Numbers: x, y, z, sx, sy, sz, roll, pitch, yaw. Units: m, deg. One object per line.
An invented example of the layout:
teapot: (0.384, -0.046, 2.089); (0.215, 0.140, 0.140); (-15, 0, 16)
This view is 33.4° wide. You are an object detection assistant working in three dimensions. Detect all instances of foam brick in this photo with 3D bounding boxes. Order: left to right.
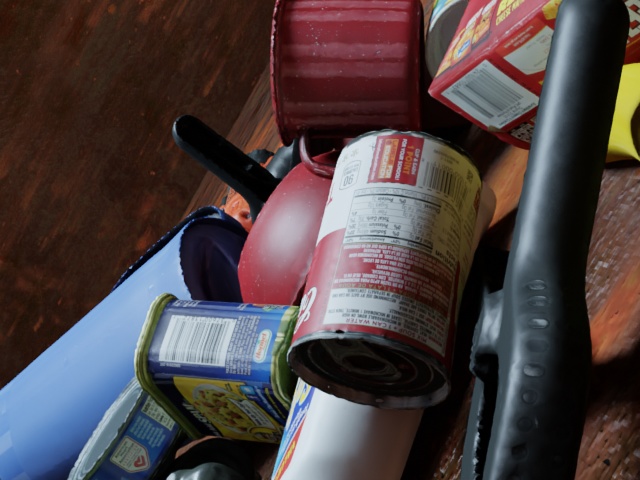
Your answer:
foam brick: (0.050, -0.087, 0.705); (0.053, 0.078, 0.051); (-36, 64, 62)

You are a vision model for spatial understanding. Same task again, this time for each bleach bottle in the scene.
bleach bottle: (0.016, 0.082, 0.503); (0.103, 0.068, 0.250); (123, 169, -56)

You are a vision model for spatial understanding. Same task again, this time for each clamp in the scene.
clamp: (-0.033, -0.032, 0.770); (0.039, 0.120, 0.171); (-56, -37, -33)
clamp: (0.072, 0.038, 0.383); (0.165, 0.036, 0.210); (96, -174, -59)

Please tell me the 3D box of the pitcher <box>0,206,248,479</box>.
pitcher: (-0.132, 0.092, 0.782); (0.243, 0.145, 0.149); (-35, -1, 25)

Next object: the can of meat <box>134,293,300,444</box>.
can of meat: (-0.041, 0.075, 0.592); (0.102, 0.084, 0.057); (61, -142, -51)

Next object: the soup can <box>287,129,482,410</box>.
soup can: (0.030, 0.012, 0.456); (0.069, 0.068, 0.102); (-43, 28, 58)

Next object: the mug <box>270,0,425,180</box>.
mug: (0.018, -0.089, 0.619); (0.093, 0.081, 0.117); (71, -158, -67)

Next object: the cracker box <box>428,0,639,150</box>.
cracker box: (0.150, -0.162, 0.497); (0.213, 0.072, 0.164); (-64, 12, -22)

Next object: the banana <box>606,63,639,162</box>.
banana: (0.120, -0.031, 0.386); (0.070, 0.037, 0.197); (-56, 12, 22)

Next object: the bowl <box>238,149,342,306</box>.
bowl: (-0.004, 0.001, 0.678); (0.162, 0.055, 0.162); (-54, -14, -20)

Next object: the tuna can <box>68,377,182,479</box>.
tuna can: (-0.116, 0.123, 0.649); (0.086, 0.033, 0.086); (-51, 12, 15)

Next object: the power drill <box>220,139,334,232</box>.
power drill: (-0.013, -0.085, 0.896); (0.188, 0.057, 0.184); (-52, 16, 19)
